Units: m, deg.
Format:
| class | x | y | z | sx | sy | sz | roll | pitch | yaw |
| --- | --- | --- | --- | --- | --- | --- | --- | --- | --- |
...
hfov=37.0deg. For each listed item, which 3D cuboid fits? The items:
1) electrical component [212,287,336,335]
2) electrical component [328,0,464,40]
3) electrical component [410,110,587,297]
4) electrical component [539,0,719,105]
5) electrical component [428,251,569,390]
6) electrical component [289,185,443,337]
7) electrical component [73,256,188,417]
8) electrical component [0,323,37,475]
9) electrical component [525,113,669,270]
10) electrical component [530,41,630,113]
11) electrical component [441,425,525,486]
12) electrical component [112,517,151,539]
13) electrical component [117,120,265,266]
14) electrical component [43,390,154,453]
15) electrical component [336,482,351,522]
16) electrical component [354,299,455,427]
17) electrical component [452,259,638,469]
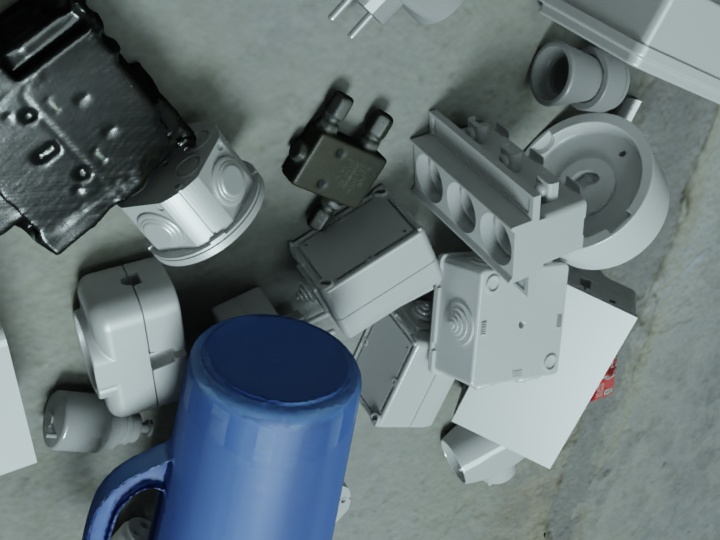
| class | x | y | z | sx | sy | sz | roll | pitch | yaw |
| --- | --- | --- | --- | --- | --- | --- | --- | --- | --- |
| electrical component | -0.053 | 0.053 | 0.763 | 0.076 | 0.047 | 0.083 | -25 | 133 | -12 |
| electrical component | 0.015 | -0.172 | 0.636 | 0.079 | 0.043 | 0.077 | -46 | 133 | 9 |
| electrical component | 0.092 | -0.050 | 0.720 | 0.063 | 0.121 | 0.078 | -21 | 132 | -20 |
| electrical component | 0.192 | -0.163 | 0.703 | 0.109 | 0.108 | 0.056 | 12 | 114 | -37 |
| electrical component | 0.100 | 0.034 | 0.769 | 0.100 | 0.048 | 0.099 | -4 | 104 | -34 |
| electrical component | 0.000 | 0.000 | 0.744 | 0.096 | 0.061 | 0.061 | -32 | 134 | -6 |
| electrical component | -0.149 | 0.045 | 0.696 | 0.059 | 0.053 | 0.095 | -16 | 130 | -20 |
| electrical component | -0.239 | 0.067 | 0.642 | 0.057 | 0.078 | 0.113 | -18 | 131 | -23 |
| electrical component | 0.170 | -0.052 | 0.778 | 0.108 | 0.108 | 0.060 | -47 | 139 | 8 |
| electrical component | 0.153 | -0.133 | 0.746 | 0.055 | 0.045 | 0.045 | 1 | 123 | -32 |
| electrical component | 0.118 | 0.161 | 0.948 | 0.077 | 0.044 | 0.079 | -26 | 133 | -11 |
| electrical component | -0.177 | 0.222 | 0.819 | 0.055 | 0.045 | 0.045 | -50 | 133 | 10 |
| electrical component | -0.101 | -0.046 | 0.638 | 0.080 | 0.080 | 0.051 | -37 | 129 | -1 |
| electrical component | -0.178 | 0.104 | 0.732 | 0.078 | 0.040 | 0.040 | 12 | 116 | -36 |
| electrical component | -0.051 | 0.176 | 0.854 | 0.080 | 0.051 | 0.080 | -16 | 130 | -20 |
| electrical component | 0.040 | 0.065 | 0.818 | 0.061 | 0.061 | 0.096 | 6 | 120 | -34 |
| electrical component | 0.148 | 0.068 | 0.862 | 0.089 | 0.061 | 0.150 | 26 | 114 | 4 |
